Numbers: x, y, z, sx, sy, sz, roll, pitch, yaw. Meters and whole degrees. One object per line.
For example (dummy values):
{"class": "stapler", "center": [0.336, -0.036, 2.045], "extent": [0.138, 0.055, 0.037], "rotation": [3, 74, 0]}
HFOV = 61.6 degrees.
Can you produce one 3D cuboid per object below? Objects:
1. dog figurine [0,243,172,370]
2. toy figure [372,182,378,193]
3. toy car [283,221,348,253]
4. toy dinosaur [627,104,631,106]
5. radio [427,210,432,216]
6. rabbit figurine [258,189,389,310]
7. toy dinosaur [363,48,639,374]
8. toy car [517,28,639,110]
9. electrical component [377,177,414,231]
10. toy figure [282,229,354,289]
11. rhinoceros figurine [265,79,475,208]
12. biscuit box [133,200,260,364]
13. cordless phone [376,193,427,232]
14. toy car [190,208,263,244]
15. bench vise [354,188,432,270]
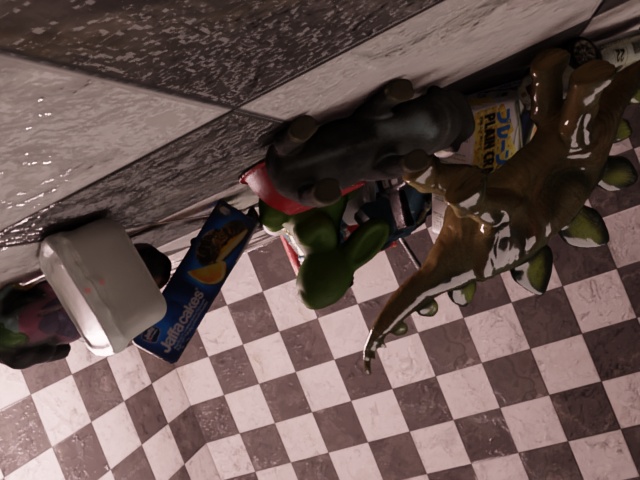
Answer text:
{"class": "dog figurine", "center": [-0.285, 0.069, 0.644], "extent": [0.219, 0.108, 0.191], "rotation": [-28, 174, 42]}
{"class": "toy figure", "center": [0.070, -0.098, 0.919], "extent": [0.155, 0.064, 0.058], "rotation": [-17, -140, 29]}
{"class": "toy car", "center": [-0.022, -0.014, 0.990], "extent": [0.109, 0.102, 0.162], "rotation": [-24, -146, -28]}
{"class": "toy dinosaur", "center": [0.410, -0.211, 0.964], "extent": [0.192, 0.131, 0.405], "rotation": [-23, 174, -17]}
{"class": "radio", "center": [0.250, -0.131, 1.028], "extent": [0.073, 0.131, 0.230], "rotation": [-23, 180, -41]}
{"class": "rabbit figurine", "center": [0.003, 0.002, 0.707], "extent": [0.159, 0.170, 0.121], "rotation": [-10, 176, -13]}
{"class": "toy dinosaur", "center": [0.185, -0.023, 0.546], "extent": [0.471, 0.198, 0.105], "rotation": [-40, -147, 18]}
{"class": "toy car", "center": [0.305, -0.192, 0.583], "extent": [0.202, 0.056, 0.073], "rotation": [-22, 180, -19]}
{"class": "electrical component", "center": [0.098, -0.075, 0.609], "extent": [0.048, 0.119, 0.075], "rotation": [-16, 176, -18]}
{"class": "toy figure", "center": [-0.002, -0.003, 0.825], "extent": [0.089, 0.180, 0.082], "rotation": [-35, -167, -14]}
{"class": "rhinoceros figurine", "center": [0.049, -0.080, 0.455], "extent": [0.190, 0.073, 0.112], "rotation": [-22, 179, -13]}
{"class": "biscuit box", "center": [-0.152, 0.051, 0.669], "extent": [0.202, 0.059, 0.063], "rotation": [-61, -171, -11]}
{"class": "cordless phone", "center": [0.099, -0.061, 1.026], "extent": [0.184, 0.146, 0.088], "rotation": [-24, 174, -1]}
{"class": "toy car", "center": [-0.142, -0.014, 0.826], "extent": [0.089, 0.053, 0.202], "rotation": [-27, -176, 4]}
{"class": "bench vise", "center": [0.169, -0.084, 0.764], "extent": [0.241, 0.129, 0.223], "rotation": [-32, 147, -16]}
